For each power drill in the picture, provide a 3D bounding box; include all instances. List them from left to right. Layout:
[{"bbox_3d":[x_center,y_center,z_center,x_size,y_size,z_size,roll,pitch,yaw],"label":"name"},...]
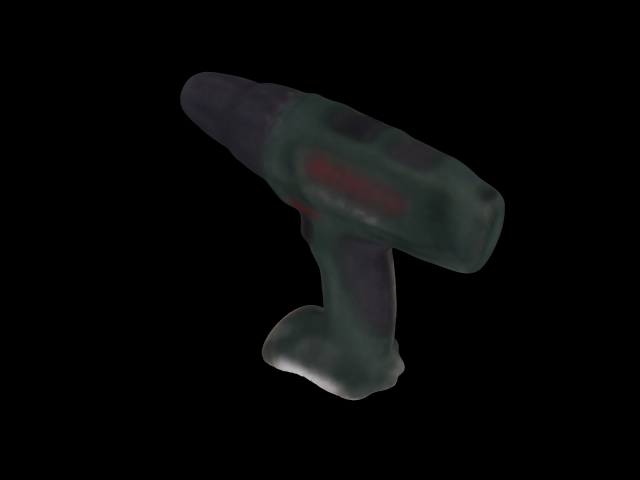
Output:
[{"bbox_3d":[0.004,0.001,0.400,0.228,0.208,0.076,17,36,25],"label":"power drill"}]
